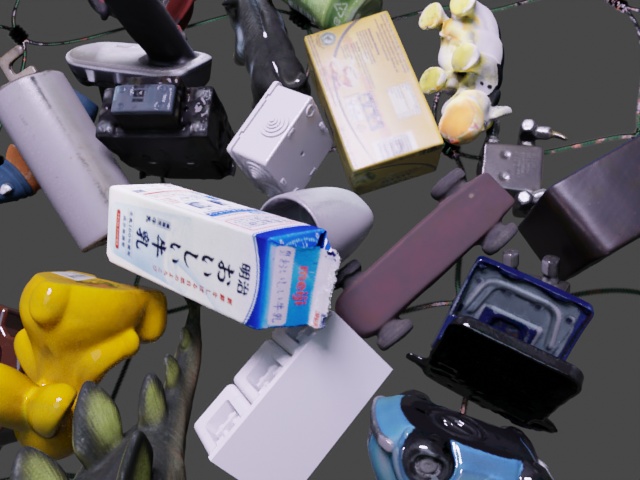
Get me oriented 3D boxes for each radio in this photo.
[{"bbox_3d":[0.299,-0.051,0.480,0.230,0.131,0.073,-28,72,-4],"label":"radio"}]

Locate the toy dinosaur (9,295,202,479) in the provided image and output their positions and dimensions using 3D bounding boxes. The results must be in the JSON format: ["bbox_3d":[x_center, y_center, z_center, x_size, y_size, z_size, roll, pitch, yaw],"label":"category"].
[{"bbox_3d":[-0.152,0.216,0.403,0.105,0.198,0.472,2,38,4],"label":"toy dinosaur"}]

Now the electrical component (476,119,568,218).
[{"bbox_3d":[0.201,-0.075,0.543,0.078,0.045,0.102,14,74,8],"label":"electrical component"}]

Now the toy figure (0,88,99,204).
[{"bbox_3d":[-0.309,-0.099,0.596,0.057,0.064,0.154,37,83,-24],"label":"toy figure"}]

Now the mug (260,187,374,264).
[{"bbox_3d":[-0.001,-0.002,0.517,0.081,0.109,0.107,43,38,22],"label":"mug"}]

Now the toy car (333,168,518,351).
[{"bbox_3d":[0.099,0.017,0.520,0.202,0.053,0.089,-42,78,-3],"label":"toy car"}]

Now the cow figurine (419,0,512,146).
[{"bbox_3d":[0.157,-0.167,0.562,0.068,0.098,0.167,-15,67,45],"label":"cow figurine"}]

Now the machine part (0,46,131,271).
[{"bbox_3d":[-0.250,-0.077,0.542,0.079,0.079,0.243,-31,97,-4],"label":"machine part"}]

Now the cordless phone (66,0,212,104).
[{"bbox_3d":[-0.204,-0.204,0.553,0.147,0.184,0.088,10,78,9],"label":"cordless phone"}]

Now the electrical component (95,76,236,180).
[{"bbox_3d":[-0.154,-0.110,0.544,0.115,0.134,0.058,-1,72,7],"label":"electrical component"}]

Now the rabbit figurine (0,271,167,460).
[{"bbox_3d":[-0.224,0.120,0.484,0.122,0.162,0.173,16,92,-2],"label":"rabbit figurine"}]

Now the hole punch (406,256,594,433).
[{"bbox_3d":[0.160,0.089,0.466,0.142,0.115,0.092,24,52,9],"label":"hole punch"}]

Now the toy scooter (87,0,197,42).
[{"bbox_3d":[-0.201,-0.294,0.640,0.184,0.075,0.135,2,72,2],"label":"toy scooter"}]

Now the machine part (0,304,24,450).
[{"bbox_3d":[-0.361,0.138,0.528,0.179,0.056,0.179,-1,73,5],"label":"machine part"}]

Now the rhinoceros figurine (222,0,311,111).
[{"bbox_3d":[-0.071,-0.230,0.587,0.073,0.112,0.190,-21,80,1],"label":"rhinoceros figurine"}]

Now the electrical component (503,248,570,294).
[{"bbox_3d":[0.194,0.054,0.495,0.063,0.093,0.021,11,33,38],"label":"electrical component"}]

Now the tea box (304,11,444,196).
[{"bbox_3d":[0.053,-0.144,0.568,0.098,0.068,0.169,-16,71,0],"label":"tea box"}]

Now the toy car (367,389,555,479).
[{"bbox_3d":[0.107,0.199,0.445,0.162,0.109,0.102,19,99,0],"label":"toy car"}]
